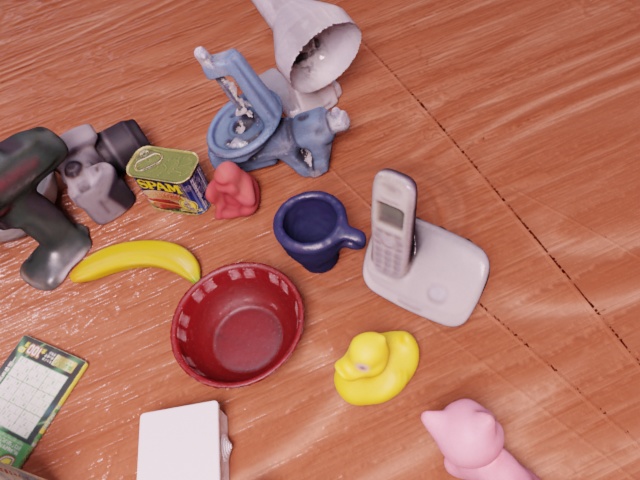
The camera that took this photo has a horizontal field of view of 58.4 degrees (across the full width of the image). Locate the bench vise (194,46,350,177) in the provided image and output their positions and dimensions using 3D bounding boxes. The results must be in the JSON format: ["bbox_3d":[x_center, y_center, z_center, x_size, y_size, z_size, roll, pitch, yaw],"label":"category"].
[{"bbox_3d":[-0.072,-0.182,0.778,0.207,0.220,0.121,-16,55,-1],"label":"bench vise"}]

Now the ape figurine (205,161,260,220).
[{"bbox_3d":[-0.121,-0.073,0.793,0.077,0.092,0.076,34,69,28],"label":"ape figurine"}]

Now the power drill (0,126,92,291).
[{"bbox_3d":[-0.397,-0.025,0.740,0.075,0.209,0.230,20,63,22],"label":"power drill"}]

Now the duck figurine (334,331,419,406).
[{"bbox_3d":[0.060,0.129,0.630,0.104,0.086,0.077,-29,57,-9],"label":"duck figurine"}]

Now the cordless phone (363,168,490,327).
[{"bbox_3d":[0.117,0.007,0.641,0.147,0.185,0.094,22,63,23],"label":"cordless phone"}]

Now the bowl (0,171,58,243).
[{"bbox_3d":[-0.460,-0.056,0.853,0.167,0.075,0.167,-5,56,7],"label":"bowl"}]

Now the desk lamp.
[{"bbox_3d":[-0.033,-0.276,0.837,0.118,0.214,0.202,-33,57,-12],"label":"desk lamp"}]

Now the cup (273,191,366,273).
[{"bbox_3d":[0.007,0.003,0.718,0.117,0.095,0.092,16,61,20],"label":"cup"}]

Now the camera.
[{"bbox_3d":[-0.320,-0.121,0.855,0.137,0.101,0.142,-33,57,-12],"label":"camera"}]

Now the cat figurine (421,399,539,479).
[{"bbox_3d":[0.159,0.203,0.544,0.067,0.118,0.127,-40,59,-16],"label":"cat figurine"}]
